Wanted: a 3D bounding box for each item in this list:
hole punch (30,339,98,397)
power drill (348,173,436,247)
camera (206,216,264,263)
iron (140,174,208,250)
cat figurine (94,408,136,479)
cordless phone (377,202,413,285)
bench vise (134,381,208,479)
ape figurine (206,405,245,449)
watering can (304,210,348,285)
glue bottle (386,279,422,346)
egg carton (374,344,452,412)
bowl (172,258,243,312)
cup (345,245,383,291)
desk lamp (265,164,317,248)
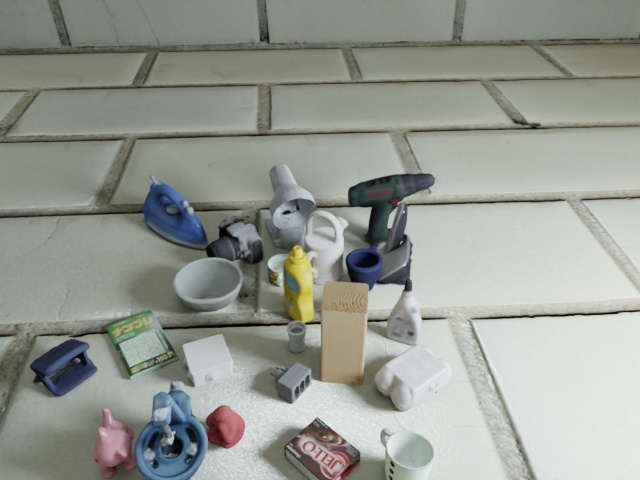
[{"bbox_3d":[-0.538,0.252,1.188,0.100,0.091,0.109,25,43,30],"label":"hole punch"},{"bbox_3d":[0.188,-0.086,1.548,0.229,0.208,0.075,-2,36,-3],"label":"power drill"},{"bbox_3d":[-0.238,0.003,1.519,0.137,0.101,0.142,-24,43,-29],"label":"camera"},{"bbox_3d":[-0.399,-0.082,1.599,0.257,0.141,0.119,30,46,34],"label":"iron"},{"bbox_3d":[-0.371,0.359,1.022,0.067,0.118,0.127,-15,39,-19],"label":"cat figurine"},{"bbox_3d":[0.190,0.010,1.439,0.094,0.185,0.147,3,37,5],"label":"cordless phone"},{"bbox_3d":[-0.269,0.319,0.990,0.122,0.220,0.206,-16,39,-21],"label":"bench vise"},{"bbox_3d":[-0.178,0.342,1.067,0.076,0.092,0.077,-12,38,-16],"label":"ape figurine"},{"bbox_3d":[0.011,0.005,1.438,0.100,0.194,0.173,5,37,8],"label":"watering can"},{"bbox_3d":[0.189,0.154,1.253,0.078,0.173,0.037,15,39,19],"label":"glue bottle"},{"bbox_3d":[0.192,0.281,1.169,0.151,0.069,0.107,-26,43,-30],"label":"egg carton"},{"bbox_3d":[-0.266,0.120,1.381,0.167,0.075,0.167,0,36,0],"label":"bowl"},{"bbox_3d":[0.113,0.075,1.426,0.091,0.095,0.118,15,39,19],"label":"cup"},{"bbox_3d":[-0.090,-0.083,1.540,0.118,0.214,0.202,-12,38,-15],"label":"desk lamp"}]
